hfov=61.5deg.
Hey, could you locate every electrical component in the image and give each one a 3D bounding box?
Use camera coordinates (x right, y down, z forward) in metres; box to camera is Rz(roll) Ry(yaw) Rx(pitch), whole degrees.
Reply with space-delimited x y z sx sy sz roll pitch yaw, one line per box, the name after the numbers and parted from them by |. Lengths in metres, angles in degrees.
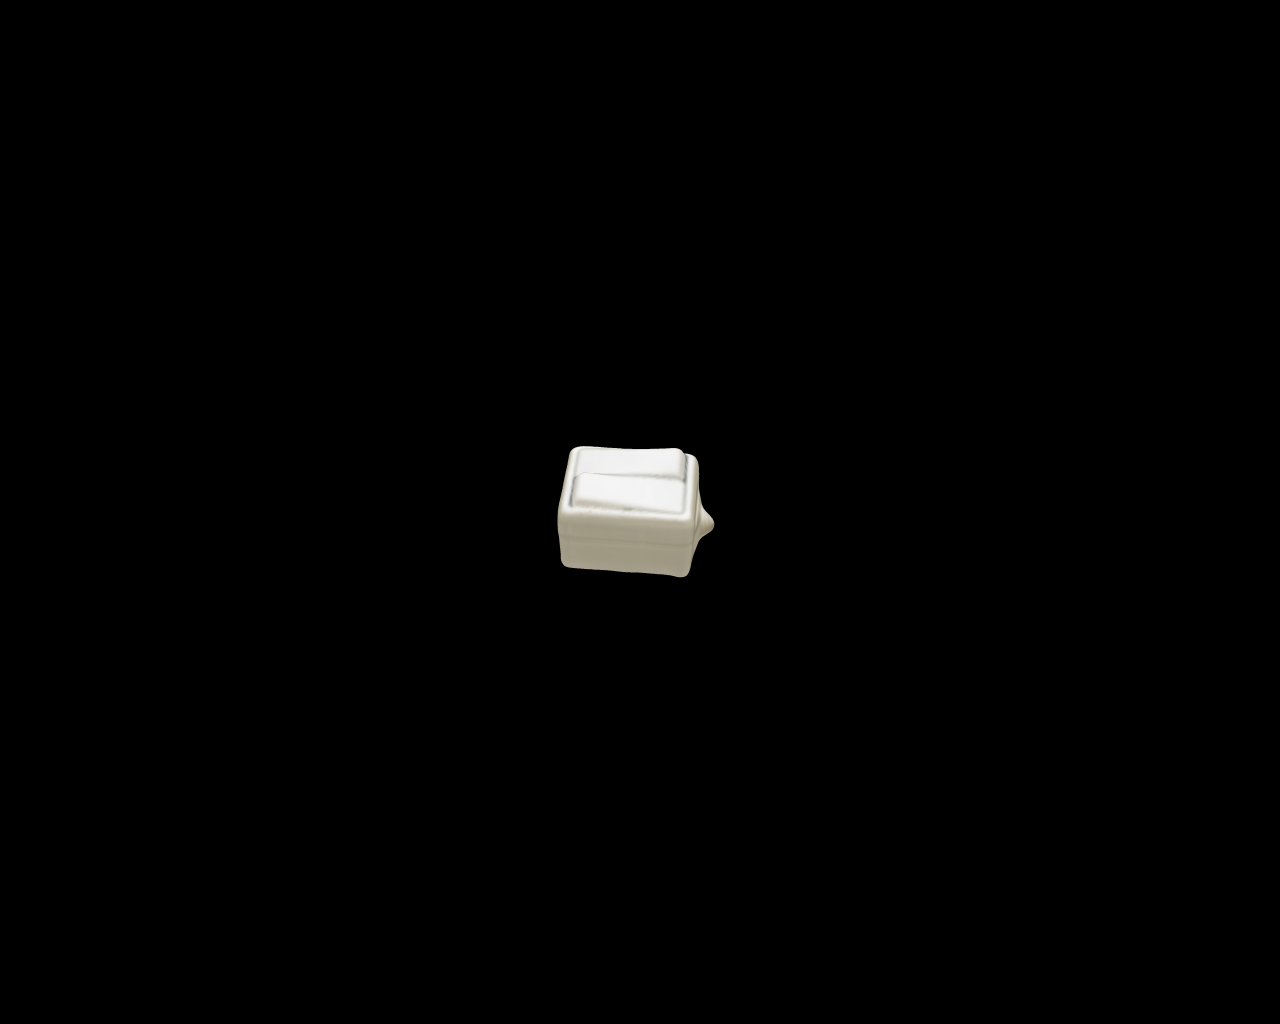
0.001 -0.003 0.650 0.096 0.062 0.061 4 -43 4 | electrical component
